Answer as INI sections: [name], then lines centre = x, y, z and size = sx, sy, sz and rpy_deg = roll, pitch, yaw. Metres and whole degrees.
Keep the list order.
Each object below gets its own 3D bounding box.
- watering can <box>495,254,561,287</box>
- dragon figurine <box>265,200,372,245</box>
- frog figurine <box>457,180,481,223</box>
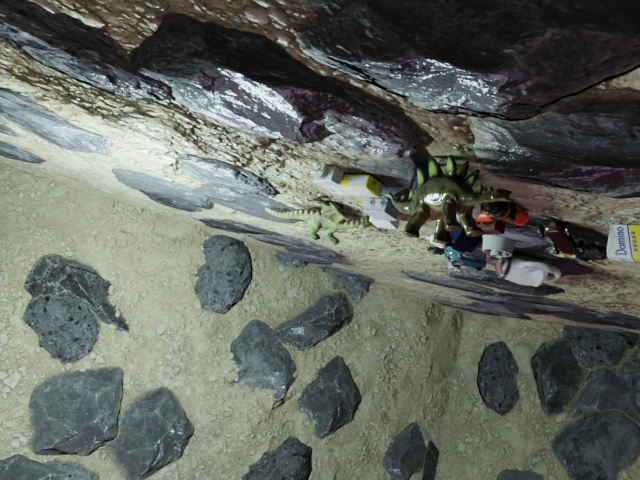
[watering can]
centre = 0.784, 0.126, 1.982
size = 0.225, 0.105, 0.343
rpy_deg = 14, 169, 9
[dragon figurine]
centre = 0.006, -0.099, 1.972
size = 0.409, 0.125, 0.238
rpy_deg = 15, 152, -13
[frog figurine]
centre = 0.360, -0.101, 1.322
size = 0.136, 0.123, 0.160
rpy_deg = 38, 174, -14
